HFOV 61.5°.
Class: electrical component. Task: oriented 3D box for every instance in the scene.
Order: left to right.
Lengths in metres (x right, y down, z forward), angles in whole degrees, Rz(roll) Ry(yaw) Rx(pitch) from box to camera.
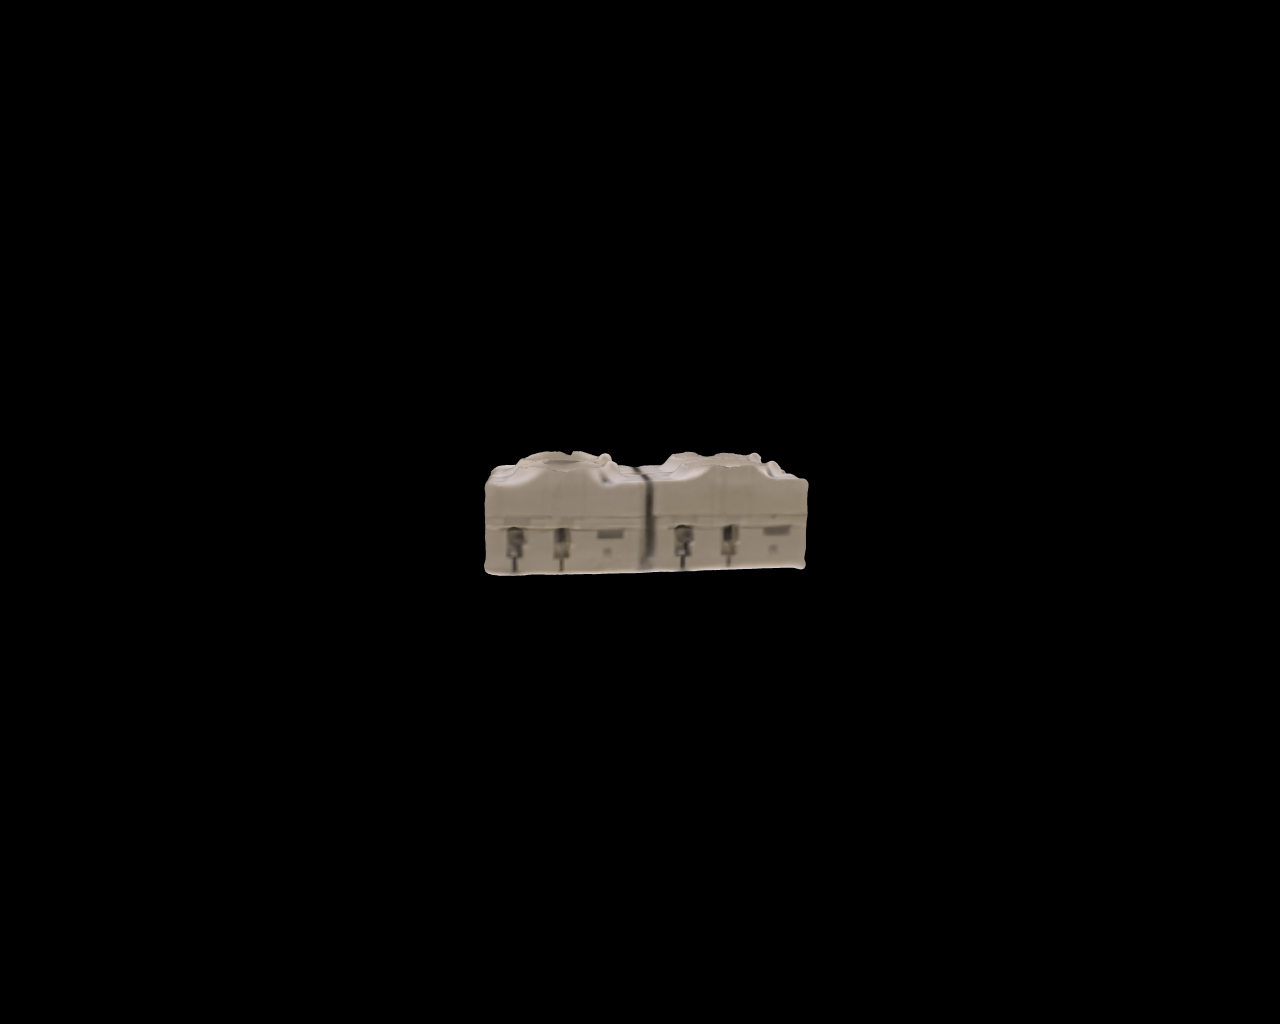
[{"bbox_3d":[0.001,-0.003,0.650,0.186,0.060,0.105,-1,8,-5],"label":"electrical component"}]
